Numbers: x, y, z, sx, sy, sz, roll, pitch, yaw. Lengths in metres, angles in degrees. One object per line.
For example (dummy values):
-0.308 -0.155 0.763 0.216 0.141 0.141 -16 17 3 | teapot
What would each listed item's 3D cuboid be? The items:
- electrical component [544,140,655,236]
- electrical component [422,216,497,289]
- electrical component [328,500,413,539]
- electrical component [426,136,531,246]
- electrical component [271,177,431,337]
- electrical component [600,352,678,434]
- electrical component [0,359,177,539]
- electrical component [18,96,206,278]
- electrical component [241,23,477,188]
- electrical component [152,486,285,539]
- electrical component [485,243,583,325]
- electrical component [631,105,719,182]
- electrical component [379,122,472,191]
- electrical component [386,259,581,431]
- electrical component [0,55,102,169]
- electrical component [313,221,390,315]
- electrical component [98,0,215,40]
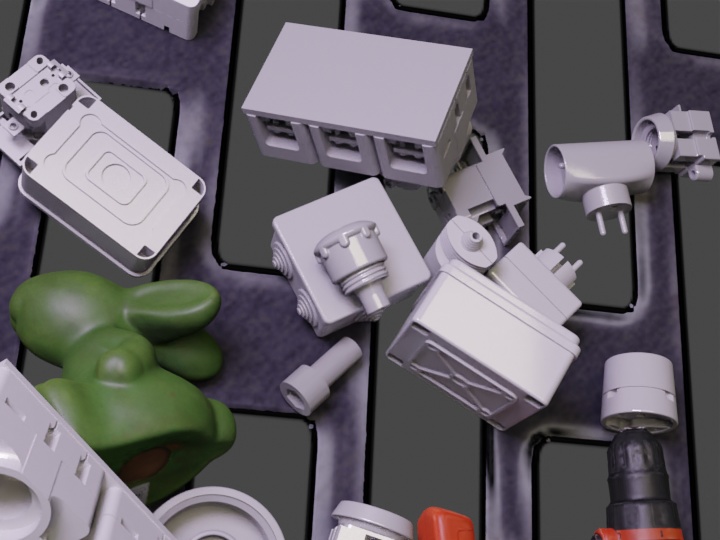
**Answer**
0.195 -0.064 0.859 0.077 0.043 0.079 -4 71 -13 | electrical component
0.074 -0.010 0.794 0.043 0.081 0.043 4 70 -10 | electrical component
0.003 0.190 0.719 0.078 0.058 0.057 20 70 -3 | electrical component
0.090 -0.056 0.836 0.064 0.042 0.081 -22 75 -17 | electrical component
-0.010 -0.008 0.794 0.100 0.048 0.099 -24 76 -18 | electrical component
0.207 0.092 0.799 0.055 0.055 0.047 10 65 -8 | electrical component
-0.183 0.155 0.597 0.105 0.060 0.186 -30 115 13 | electrical component
-0.177 -0.057 0.766 0.113 0.057 0.078 38 67 -6 | electrical component
0.003 -0.122 0.801 0.150 0.061 0.089 12 61 19 | electrical component
-0.097 0.192 0.696 0.108 0.060 0.108 4 69 -10 | electrical component
0.138 0.010 0.818 0.077 0.047 0.065 -41 82 -22 | electrical component
0.259 -0.104 0.887 0.055 0.048 0.066 0 70 -19 | electrical component
0.047 -0.094 0.840 0.043 0.043 0.081 40 68 5 | electrical component
0.083 0.056 0.757 0.109 0.108 0.056 33 70 2 | electrical component
-0.233 -0.119 0.783 0.042 0.063 0.081 41 68 6 | electrical component
0.000 0.000 0.742 0.048 0.048 0.062 -24 83 -19 | electrical component
-0.161 -0.230 0.843 0.089 0.055 0.050 24 67 -2 | electrical component
